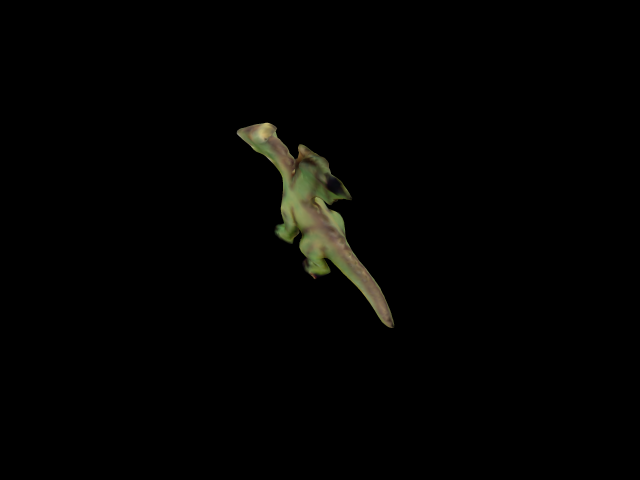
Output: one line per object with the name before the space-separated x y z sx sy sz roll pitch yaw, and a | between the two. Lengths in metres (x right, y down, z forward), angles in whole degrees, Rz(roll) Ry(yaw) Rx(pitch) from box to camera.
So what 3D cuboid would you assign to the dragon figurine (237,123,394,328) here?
dragon figurine | 0.003 -0.043 0.850 0.123 0.414 0.238 -38 -19 -15
